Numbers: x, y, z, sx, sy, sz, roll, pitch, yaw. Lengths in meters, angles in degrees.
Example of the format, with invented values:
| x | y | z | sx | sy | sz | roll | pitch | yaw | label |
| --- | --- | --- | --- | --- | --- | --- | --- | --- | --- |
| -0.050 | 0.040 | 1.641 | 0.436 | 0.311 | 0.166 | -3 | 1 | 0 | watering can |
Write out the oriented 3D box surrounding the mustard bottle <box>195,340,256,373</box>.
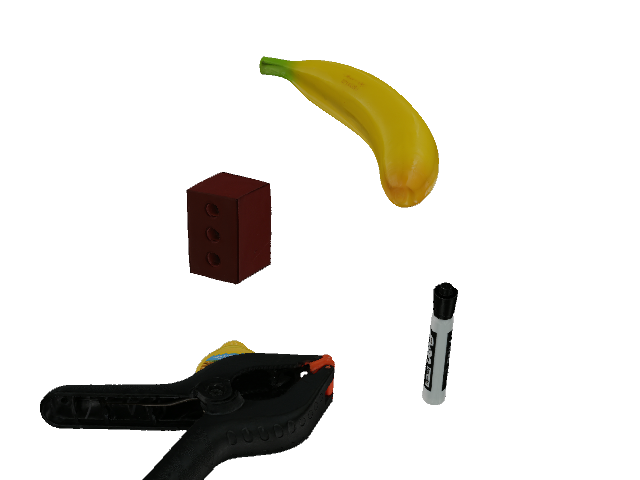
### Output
| x | y | z | sx | sy | sz | roll | pitch | yaw | label |
| --- | --- | --- | --- | --- | --- | --- | --- | --- | --- |
| -0.112 | 0.183 | 1.351 | 0.096 | 0.058 | 0.191 | -2 | 26 | -2 | mustard bottle |

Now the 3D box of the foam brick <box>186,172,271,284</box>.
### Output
| x | y | z | sx | sy | sz | roll | pitch | yaw | label |
| --- | --- | --- | --- | --- | --- | --- | --- | --- | --- |
| -0.077 | -0.011 | 0.906 | 0.053 | 0.078 | 0.051 | 13 | 24 | 30 | foam brick |

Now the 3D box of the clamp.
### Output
| x | y | z | sx | sy | sz | roll | pitch | yaw | label |
| --- | --- | --- | --- | --- | --- | --- | --- | --- | --- |
| -0.060 | 0.105 | 0.597 | 0.171 | 0.039 | 0.120 | -12 | 37 | -23 | clamp |

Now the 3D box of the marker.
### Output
| x | y | z | sx | sy | sz | roll | pitch | yaw | label |
| --- | --- | --- | --- | --- | --- | --- | --- | --- | --- |
| 0.094 | 0.082 | 0.843 | 0.020 | 0.121 | 0.020 | 1 | 38 | -1 | marker |

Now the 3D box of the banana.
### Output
| x | y | z | sx | sy | sz | roll | pitch | yaw | label |
| --- | --- | --- | --- | --- | --- | --- | --- | --- | --- |
| 0.030 | -0.071 | 0.668 | 0.069 | 0.037 | 0.198 | -15 | 34 | -22 | banana |
